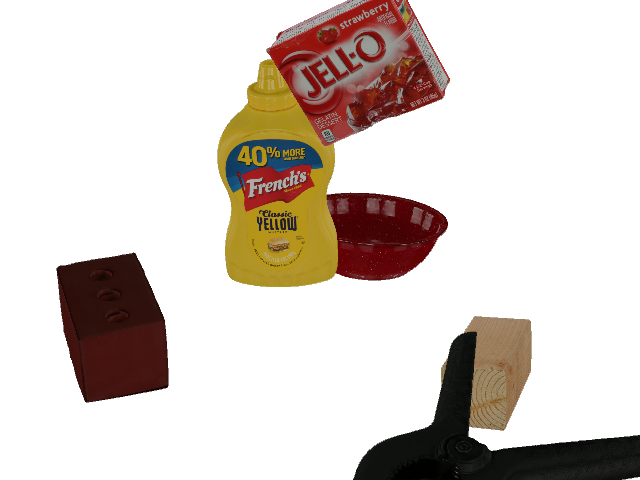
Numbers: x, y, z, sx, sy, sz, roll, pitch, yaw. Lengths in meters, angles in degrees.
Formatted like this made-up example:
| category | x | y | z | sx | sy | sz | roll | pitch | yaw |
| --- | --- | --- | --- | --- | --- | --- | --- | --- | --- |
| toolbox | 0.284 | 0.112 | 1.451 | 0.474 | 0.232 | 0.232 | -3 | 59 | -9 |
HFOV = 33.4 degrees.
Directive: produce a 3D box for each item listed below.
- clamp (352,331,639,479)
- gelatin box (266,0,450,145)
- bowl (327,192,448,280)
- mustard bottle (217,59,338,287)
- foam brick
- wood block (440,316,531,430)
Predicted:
| category | x | y | z | sx | sy | sz | roll | pitch | yaw |
| --- | --- | --- | --- | --- | --- | --- | --- | --- | --- |
| clamp | 0.084 | 0.132 | 0.656 | 0.209 | 0.036 | 0.165 | -24 | 37 | -28 |
| gelatin box | 0.023 | -0.106 | 0.650 | 0.089 | 0.073 | 0.030 | -19 | 25 | 28 |
| bowl | 0.051 | 0.000 | 1.114 | 0.162 | 0.055 | 0.162 | 3 | 20 | -1 |
| mustard bottle | -0.035 | -0.056 | 0.882 | 0.096 | 0.192 | 0.058 | 0 | 28 | 4 |
| foam brick | -0.129 | 0.053 | 0.658 | 0.053 | 0.051 | 0.078 | -10 | 35 | -20 |
| wood block | 0.244 | 0.187 | 1.544 | 0.091 | 0.090 | 0.205 | 3 | 17 | 20 |
